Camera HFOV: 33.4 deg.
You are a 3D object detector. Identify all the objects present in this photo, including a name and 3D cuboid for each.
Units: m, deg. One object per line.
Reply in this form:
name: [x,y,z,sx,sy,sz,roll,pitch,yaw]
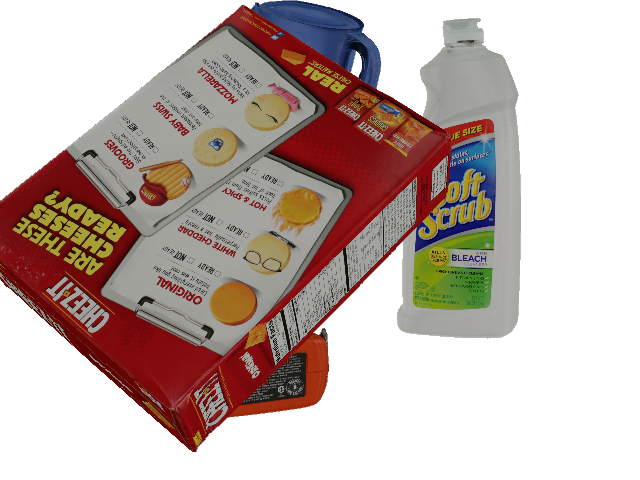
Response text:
bleach bottle: [0.109,-0.050,0.860,0.103,0.251,0.068,2,15,21]
cracker box: [-0.056,-0.015,0.598,0.164,0.213,0.072,36,-22,25]
pitcher: [-0.026,-0.163,1.307,0.144,0.243,0.149,5,23,-15]
power drill: [-0.085,0.069,0.814,0.184,0.057,0.188,-7,21,-17]
